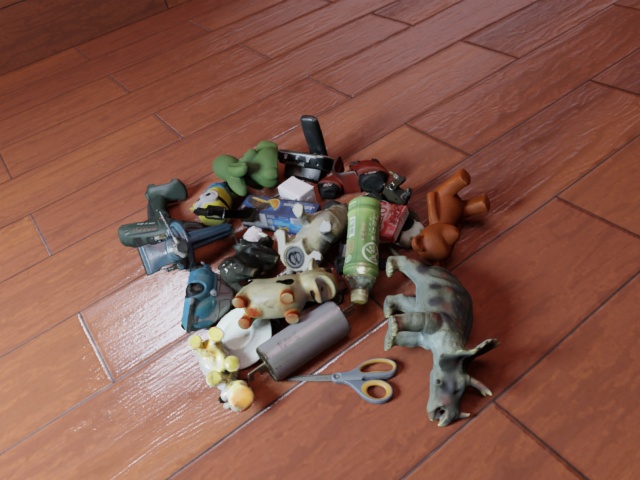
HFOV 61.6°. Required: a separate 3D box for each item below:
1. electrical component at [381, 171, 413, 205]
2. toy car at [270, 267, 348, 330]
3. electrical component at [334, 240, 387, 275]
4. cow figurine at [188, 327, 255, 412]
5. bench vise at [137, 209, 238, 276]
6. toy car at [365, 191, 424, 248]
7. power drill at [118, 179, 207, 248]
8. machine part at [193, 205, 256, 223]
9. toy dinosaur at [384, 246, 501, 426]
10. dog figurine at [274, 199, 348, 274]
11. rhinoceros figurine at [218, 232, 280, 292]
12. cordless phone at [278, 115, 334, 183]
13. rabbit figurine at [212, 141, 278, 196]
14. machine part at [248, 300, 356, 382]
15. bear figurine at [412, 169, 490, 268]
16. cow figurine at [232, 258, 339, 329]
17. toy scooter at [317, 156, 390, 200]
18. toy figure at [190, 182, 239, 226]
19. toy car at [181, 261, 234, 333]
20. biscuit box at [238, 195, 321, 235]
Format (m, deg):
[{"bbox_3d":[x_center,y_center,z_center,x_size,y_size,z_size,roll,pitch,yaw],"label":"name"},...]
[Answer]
[{"bbox_3d":[0.179,-0.114,1.270,0.078,0.102,0.045,34,63,13],"label":"electrical component"},{"bbox_3d":[-0.043,0.115,1.106,0.202,0.053,0.089,-20,39,-6],"label":"toy car"},{"bbox_3d":[0.096,0.040,1.155,0.119,0.047,0.075,2,44,18],"label":"electrical component"},{"bbox_3d":[-0.175,0.247,0.977,0.068,0.098,0.167,-26,62,-20],"label":"cow figurine"},{"bbox_3d":[-0.292,0.006,1.203,0.240,0.223,0.129,-21,84,-31],"label":"bench vise"},{"bbox_3d":[0.151,-0.050,1.234,0.073,0.056,0.202,-39,47,-18],"label":"toy car"},{"bbox_3d":[-0.388,-0.062,1.374,0.232,0.085,0.207,-11,49,6],"label":"power drill"},{"bbox_3d":[-0.216,-0.062,1.240,0.139,0.039,0.084,2,-3,-41],"label":"machine part"},{"bbox_3d":[0.215,0.126,0.988,0.192,0.131,0.405,6,40,3],"label":"toy dinosaur"},{"bbox_3d":[0.001,-0.003,1.198,0.121,0.172,0.190,44,20,18],"label":"dog figurine"},{"bbox_3d":[-0.150,0.047,1.168,0.112,0.073,0.190,25,29,13],"label":"rhinoceros figurine"},{"bbox_3d":[-0.049,-0.247,1.403,0.147,0.184,0.089,13,53,25],"label":"cordless phone"},{"bbox_3d":[-0.191,-0.172,1.374,0.170,0.121,0.159,0,31,-3],"label":"rabbit figurine"},{"bbox_3d":[-0.030,0.186,1.003,0.243,0.079,0.079,-30,44,-19],"label":"machine part"},{"bbox_3d":[0.270,-0.036,1.127,0.132,0.120,0.196,-28,24,37],"label":"bear figurine"},{"bbox_3d":[-0.058,0.100,1.030,0.195,0.085,0.127,-10,25,13],"label":"cow figurine"},{"bbox_3d":[0.083,-0.169,1.369,0.184,0.075,0.135,-10,40,10],"label":"toy scooter"},{"bbox_3d":[-0.255,-0.094,1.347,0.082,0.089,0.180,-51,9,16],"label":"toy figure"},{"bbox_3d":[-0.231,0.121,1.121,0.103,0.109,0.162,11,29,-11],"label":"toy car"},{"bbox_3d":[-0.094,-0.059,1.301,0.203,0.059,0.063,9,46,23],"label":"biscuit box"}]
